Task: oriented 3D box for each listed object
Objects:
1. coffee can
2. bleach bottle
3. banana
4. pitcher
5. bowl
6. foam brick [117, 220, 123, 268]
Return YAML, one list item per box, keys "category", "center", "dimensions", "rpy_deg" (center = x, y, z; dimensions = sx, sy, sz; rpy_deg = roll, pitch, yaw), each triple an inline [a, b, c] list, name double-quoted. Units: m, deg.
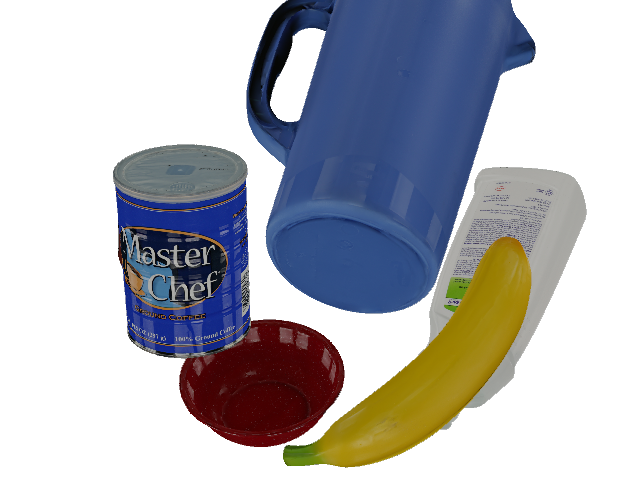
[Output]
- category: "coffee can"
  center: [-0.107, 0.007, 0.846]
  dimensions: [0.103, 0.140, 0.103]
  rpy_deg: [0, 26, 0]
- category: "bleach bottle"
  center: [0.133, 0.045, 0.871]
  dimensions: [0.103, 0.068, 0.250]
  rpy_deg: [5, 47, 35]
- category: "banana"
  center: [0.066, 0.062, 0.587]
  dimensions: [0.197, 0.037, 0.070]
  rpy_deg: [-39, 40, -25]
- category: "pitcher"
  center: [0.036, -0.078, 0.711]
  dimensions: [0.149, 0.242, 0.145]
  rpy_deg: [-21, -52, 41]
- category: "bowl"
  center: [-0.055, 0.150, 1.050]
  dimensions: [0.162, 0.055, 0.162]
  rpy_deg: [-3, 37, 2]
- category: "foam brick"
  center: [-0.171, 0.000, 1.121]
  dimensions: [0.078, 0.051, 0.053]
  rpy_deg: [-4, 23, -18]
